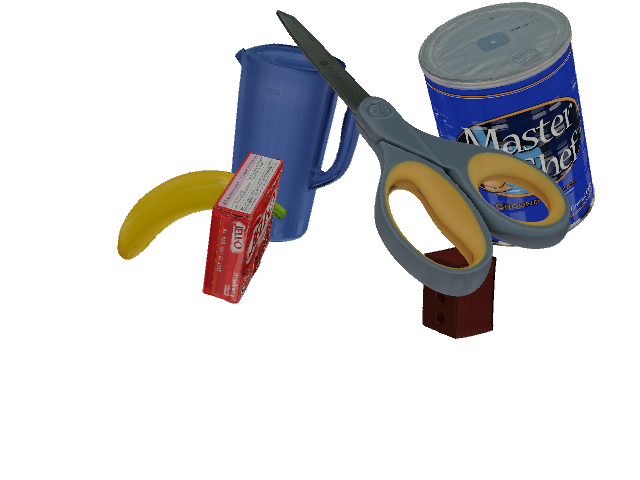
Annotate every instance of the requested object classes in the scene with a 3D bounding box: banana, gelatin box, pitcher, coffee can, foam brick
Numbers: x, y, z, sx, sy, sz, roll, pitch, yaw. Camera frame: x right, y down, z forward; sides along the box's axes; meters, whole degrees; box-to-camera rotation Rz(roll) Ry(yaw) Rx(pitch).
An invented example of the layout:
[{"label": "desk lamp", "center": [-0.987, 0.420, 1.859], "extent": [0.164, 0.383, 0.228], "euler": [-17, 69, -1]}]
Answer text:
[{"label": "banana", "center": [-0.131, -0.028, 1.024], "extent": [0.198, 0.069, 0.037], "euler": [-13, 18, 30]}, {"label": "gelatin box", "center": [-0.054, -0.010, 0.756], "extent": [0.030, 0.073, 0.089], "euler": [15, 33, 5]}, {"label": "pitcher", "center": [-0.043, -0.123, 1.374], "extent": [0.144, 0.243, 0.149], "euler": [2, 23, -19]}, {"label": "coffee can", "center": [0.134, -0.082, 0.756], "extent": [0.103, 0.140, 0.103], "euler": [-13, 36, 9]}, {"label": "foam brick", "center": [0.136, 0.051, 1.054], "extent": [0.051, 0.078, 0.053], "euler": [-12, 19, -34]}]

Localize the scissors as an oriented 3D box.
[{"label": "scissors", "center": [0.047, -0.053, 0.502], "extent": [0.096, 0.202, 0.016], "euler": [-6, -44, -15]}]
